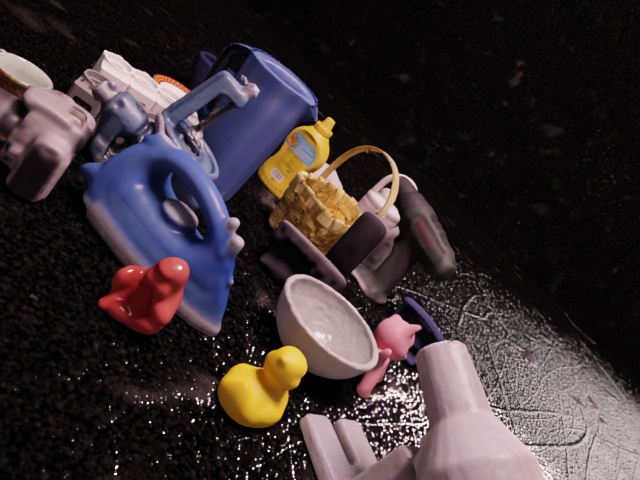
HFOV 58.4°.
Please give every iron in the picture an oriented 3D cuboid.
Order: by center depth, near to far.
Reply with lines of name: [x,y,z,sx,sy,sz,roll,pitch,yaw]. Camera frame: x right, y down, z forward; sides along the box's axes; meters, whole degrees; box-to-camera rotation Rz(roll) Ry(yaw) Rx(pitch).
iron: [-0.166,-0.024,0.694,0.258,0.141,0.119,48,20,13]

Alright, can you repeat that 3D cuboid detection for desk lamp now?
desk lamp: [0.102,0.221,0.602,0.118,0.213,0.202,25,26,-42]

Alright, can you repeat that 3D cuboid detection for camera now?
camera: [-0.339,-0.137,0.653,0.137,0.100,0.143,34,21,-25]

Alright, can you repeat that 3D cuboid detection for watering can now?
watering can: [0.137,-0.073,1.303,0.101,0.194,0.172,33,22,-26]

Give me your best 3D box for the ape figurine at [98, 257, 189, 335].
ape figurine: [-0.172,0.052,0.599,0.076,0.092,0.077,17,32,-52]

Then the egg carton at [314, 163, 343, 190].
egg carton: [-0.007,-0.143,1.356,0.107,0.069,0.150,32,22,-29]

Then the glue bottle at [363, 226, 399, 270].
glue bottle: [0.164,0.001,1.235,0.078,0.173,0.037,39,20,-11]

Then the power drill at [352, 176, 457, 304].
power drill: [0.156,0.014,1.139,0.076,0.208,0.229,14,35,-55]

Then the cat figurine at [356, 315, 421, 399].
cat figurine: [0.099,0.162,0.860,0.067,0.117,0.128,46,20,8]

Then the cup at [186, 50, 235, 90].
cup: [-0.249,-0.360,1.295,0.091,0.095,0.118,49,20,17]

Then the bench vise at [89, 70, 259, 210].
bench vise: [-0.200,-0.161,0.793,0.208,0.219,0.121,26,26,-40]

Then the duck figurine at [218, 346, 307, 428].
duck figurine: [-0.054,0.153,0.629,0.077,0.086,0.105,52,21,23]

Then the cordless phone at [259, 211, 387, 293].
cordless phone: [0.008,0.003,0.911,0.147,0.185,0.094,44,19,3]

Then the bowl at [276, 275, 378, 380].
bowl: [-0.003,0.132,0.790,0.168,0.074,0.167,37,20,-16]

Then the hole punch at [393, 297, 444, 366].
hole punch: [0.178,0.162,1.053,0.108,0.091,0.101,51,21,21]
